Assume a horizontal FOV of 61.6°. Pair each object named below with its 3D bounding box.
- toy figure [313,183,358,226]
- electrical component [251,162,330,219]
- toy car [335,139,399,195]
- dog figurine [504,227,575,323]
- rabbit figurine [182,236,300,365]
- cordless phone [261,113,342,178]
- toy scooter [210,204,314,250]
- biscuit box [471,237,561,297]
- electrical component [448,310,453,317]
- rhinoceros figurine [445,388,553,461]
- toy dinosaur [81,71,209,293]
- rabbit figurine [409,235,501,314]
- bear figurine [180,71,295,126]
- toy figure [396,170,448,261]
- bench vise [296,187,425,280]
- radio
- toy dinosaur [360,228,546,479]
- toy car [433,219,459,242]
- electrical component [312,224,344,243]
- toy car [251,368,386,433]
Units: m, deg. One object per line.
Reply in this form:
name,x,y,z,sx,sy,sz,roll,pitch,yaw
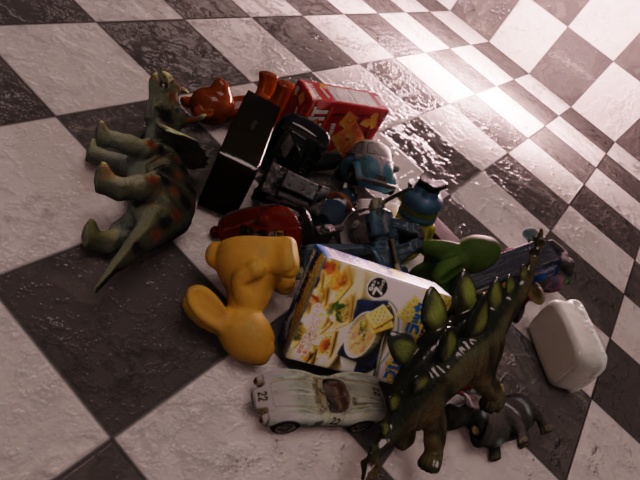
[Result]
toy figure,0.030,-0.063,1.041,0.058,0.064,0.154,5,26,23
electrical component,-0.051,-0.083,0.943,0.115,0.134,0.058,22,81,-15
toy car,0.102,-0.157,1.122,0.109,0.102,0.162,15,9,-20
dog figurine,0.466,0.092,1.162,0.191,0.108,0.219,32,42,-8
rabbit figurine,-0.105,0.084,0.740,0.162,0.122,0.173,4,73,-19
cordless phone,-0.012,-0.172,1.051,0.184,0.146,0.089,-8,61,-38
toy scooter,-0.099,-0.017,0.856,0.135,0.075,0.184,-12,15,-23
biscuit box,0.372,0.065,1.068,0.203,0.059,0.063,-19,54,-2
electrical component,0.181,0.153,0.874,0.047,0.119,0.075,14,45,-33
rhinoceros figurine,0.278,0.280,0.848,0.190,0.073,0.112,5,48,-32
toy dinosaur,-0.250,-0.076,0.814,0.192,0.131,0.405,8,52,-29
rabbit figurine,0.237,0.044,0.971,0.159,0.170,0.121,15,42,-41
bear figurine,-0.168,-0.286,1.081,0.196,0.131,0.120,8,24,-36
toy figure,0.179,-0.041,1.029,0.089,0.180,0.082,-4,41,-22
bench vise,0.063,0.030,0.885,0.240,0.129,0.223,0,84,-23
radio,-0.141,-0.151,0.949,0.073,0.131,0.230,25,39,-12
toy dinosaur,0.202,0.155,0.757,0.105,0.198,0.471,16,43,42
toy car,0.245,-0.015,1.150,0.089,0.053,0.202,-16,56,-39
electrical component,-0.002,-0.003,0.949,0.094,0.063,0.021,-13,58,-42
toy car,0.002,0.216,0.728,0.201,0.056,0.073,10,44,-28
